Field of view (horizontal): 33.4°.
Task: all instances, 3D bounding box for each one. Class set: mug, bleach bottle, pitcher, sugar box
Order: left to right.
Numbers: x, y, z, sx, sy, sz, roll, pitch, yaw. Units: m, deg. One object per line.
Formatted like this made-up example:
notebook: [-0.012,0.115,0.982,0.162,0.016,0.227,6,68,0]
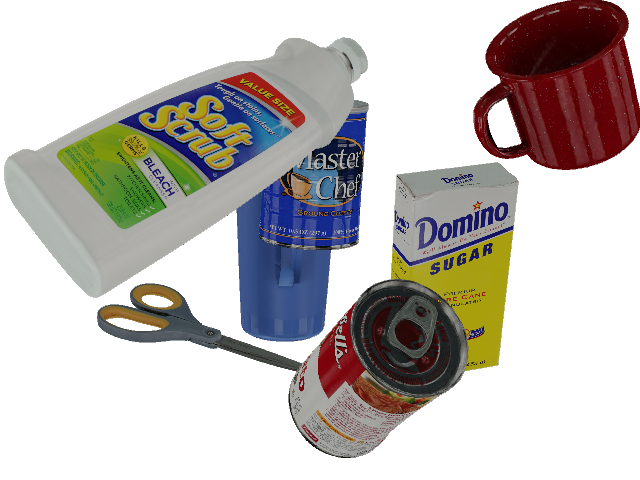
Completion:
bleach bottle: [-0.073,-0.070,0.701,0.250,0.102,0.068,-36,-9,-25]
pitcher: [-0.045,0.002,1.345,0.145,0.243,0.148,10,14,38]
sugar box: [0.107,0.028,0.882,0.093,0.176,0.048,-8,31,-16]
mug: [0.156,-0.095,0.711,0.117,0.081,0.093,-31,35,-7]

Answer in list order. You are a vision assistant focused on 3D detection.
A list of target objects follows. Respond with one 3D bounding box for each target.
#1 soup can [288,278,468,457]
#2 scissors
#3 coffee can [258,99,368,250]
soup can: [0.030,0.074,0.598,0.068,0.068,0.102,0,-29,-24]
scissors: [-0.107,0.079,1.004,0.202,0.016,0.096,9,30,2]
coffee can: [-0.008,-0.070,1.067,0.103,0.140,0.103,3,13,-1]
